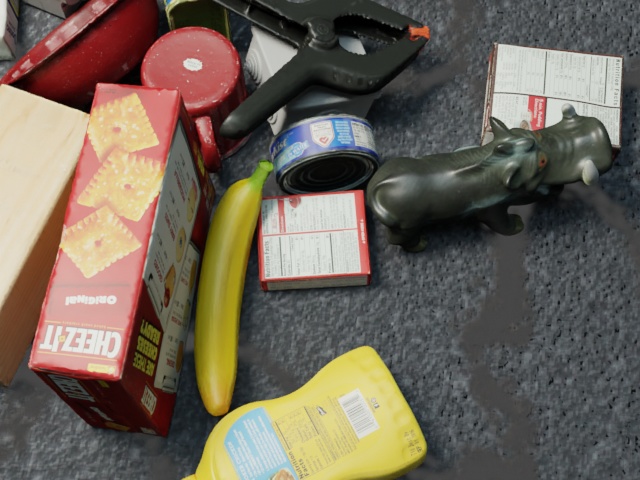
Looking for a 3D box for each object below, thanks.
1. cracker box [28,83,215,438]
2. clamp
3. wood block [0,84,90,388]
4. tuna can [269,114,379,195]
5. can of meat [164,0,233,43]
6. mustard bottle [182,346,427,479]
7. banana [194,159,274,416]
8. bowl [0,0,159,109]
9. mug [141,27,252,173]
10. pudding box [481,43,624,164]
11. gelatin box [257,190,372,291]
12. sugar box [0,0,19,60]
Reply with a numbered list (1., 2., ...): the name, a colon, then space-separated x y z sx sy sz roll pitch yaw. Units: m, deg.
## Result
1. cracker box: -0.138 0.019 0.781 0.072 0.164 0.213 6 67 6
2. clamp: -0.006 -0.147 0.843 0.209 0.036 0.164 1 63 -22
3. wood block: -0.246 -0.003 0.833 0.090 0.091 0.206 19 69 9
4. tuna can: 0.004 -0.066 0.854 0.086 0.086 0.034 -10 69 -2
5. can of meat: -0.109 -0.213 0.913 0.057 0.102 0.084 -13 69 -5
6. mustard bottle: -0.026 0.159 0.774 0.191 0.058 0.096 -25 69 -9
7. banana: -0.074 0.036 0.824 0.037 0.070 0.198 11 78 -13
8. bowl: -0.188 -0.159 0.888 0.162 0.162 0.055 -45 112 -15
9. mug: -0.100 -0.111 0.879 0.093 0.081 0.117 -11 67 -3
10. pudding box: 0.195 -0.114 0.894 0.113 0.039 0.090 8 67 3
11. gelatin box: -0.006 0.001 0.857 0.089 0.030 0.073 -4 68 0
12. sugar box: -0.319 -0.245 0.963 0.093 0.048 0.176 -3 71 1
